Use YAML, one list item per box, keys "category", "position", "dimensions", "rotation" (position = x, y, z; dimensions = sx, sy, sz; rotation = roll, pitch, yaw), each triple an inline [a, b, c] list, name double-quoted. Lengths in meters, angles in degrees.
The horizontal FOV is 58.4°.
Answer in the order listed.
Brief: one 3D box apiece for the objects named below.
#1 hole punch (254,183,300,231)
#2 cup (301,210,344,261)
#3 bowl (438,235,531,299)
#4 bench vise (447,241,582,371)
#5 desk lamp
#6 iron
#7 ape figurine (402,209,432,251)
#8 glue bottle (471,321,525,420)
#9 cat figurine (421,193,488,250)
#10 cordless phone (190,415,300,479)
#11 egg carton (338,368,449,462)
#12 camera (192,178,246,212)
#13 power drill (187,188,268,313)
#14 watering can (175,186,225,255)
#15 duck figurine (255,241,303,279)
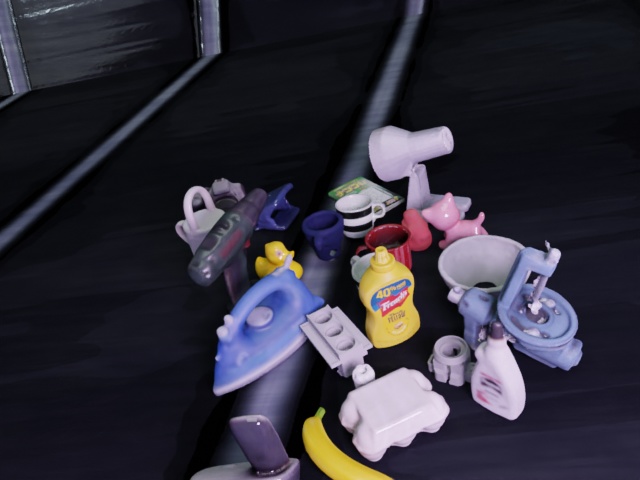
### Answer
- category: "hole punch"
  position: [-0.116, -0.082, 1.393]
  dimensions: [0.100, 0.091, 0.109]
  rotation: [4, 37, 23]
- category: "cup"
  position: [0.011, 0.004, 1.222]
  dimensions: [0.091, 0.095, 0.118]
  rotation: [-4, 35, 13]
- category: "bowl"
  position: [0.303, 0.066, 1.053]
  dimensions: [0.167, 0.075, 0.167]
  rotation: [-9, 34, 6]
- category: "bench vise"
  position: [0.293, 0.099, 0.879]
  dimensions: [0.206, 0.220, 0.121]
  rotation: [1, 37, 20]
- category: "desk lamp"
  position: [0.222, -0.153, 1.273]
  dimensions: [0.202, 0.214, 0.118]
  rotation: [6, 39, 26]
- category: "iron"
  position: [-0.111, 0.144, 1.019]
  dimensions: [0.118, 0.142, 0.259]
  rotation: [17, 44, 36]
- category: "ape figurine"
  position: [0.197, -0.027, 1.207]
  dimensions: [0.078, 0.092, 0.076]
  rotation: [-25, 36, -18]
- category: "glue bottle"
  position: [0.252, 0.180, 0.817]
  dimensions: [0.077, 0.173, 0.037]
  rotation: [19, 45, 38]
- category: "cat figurine"
  position: [0.277, -0.039, 1.176]
  dimensions: [0.127, 0.118, 0.067]
  rotation: [8, 39, 28]
- category: "cordless phone"
  position: [-0.110, 0.292, 0.764]
  dimensions: [0.147, 0.185, 0.094]
  rotation: [-10, 34, 4]
- category: "egg carton"
  position: [0.107, 0.256, 0.848]
  dimensions: [0.150, 0.069, 0.107]
  rotation: [-22, 35, -14]
- category: "camera"
  position: [-0.252, -0.083, 1.431]
  dimensions: [0.143, 0.101, 0.136]
  rotation: [-15, 34, -4]
- category: "power drill"
  position: [-0.157, 0.037, 1.129]
  dimensions: [0.075, 0.209, 0.230]
  rotation: [10, 40, 31]
- category: "watering can"
  position: [-0.244, -0.031, 1.269]
  dimensions: [0.172, 0.194, 0.101]
  rotation: [-10, 34, 4]
- category: "duck figurine"
  position: [-0.093, 0.041, 1.211]
  dimensions: [0.104, 0.086, 0.077]
  rotation: [5, 38, 24]
